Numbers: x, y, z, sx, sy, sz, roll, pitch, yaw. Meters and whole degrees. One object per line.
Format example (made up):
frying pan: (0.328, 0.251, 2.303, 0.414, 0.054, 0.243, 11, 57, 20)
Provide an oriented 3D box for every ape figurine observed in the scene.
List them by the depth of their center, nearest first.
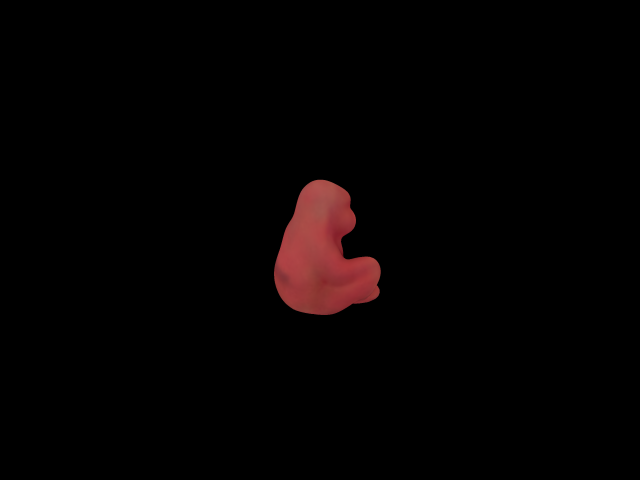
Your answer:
ape figurine: (0.004, 0.001, 0.400, 0.076, 0.092, 0.077, -11, 35, -15)
